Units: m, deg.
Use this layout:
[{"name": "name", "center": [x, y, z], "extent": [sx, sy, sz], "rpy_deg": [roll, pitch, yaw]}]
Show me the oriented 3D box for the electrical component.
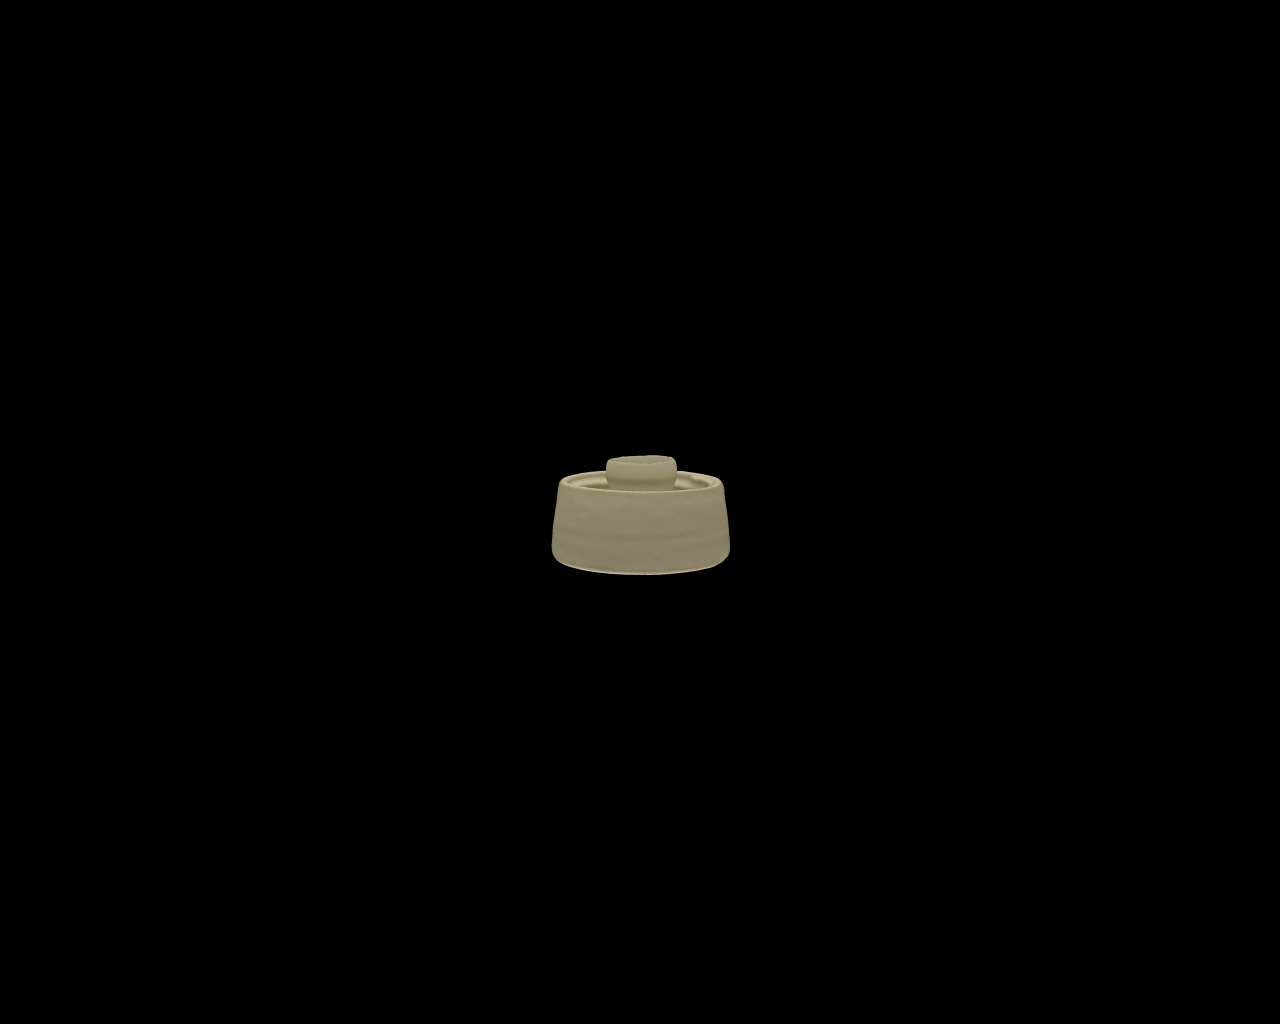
[{"name": "electrical component", "center": [0.001, -0.003, 0.650], "extent": [0.108, 0.060, 0.108], "rpy_deg": [0, 9, 0]}]
